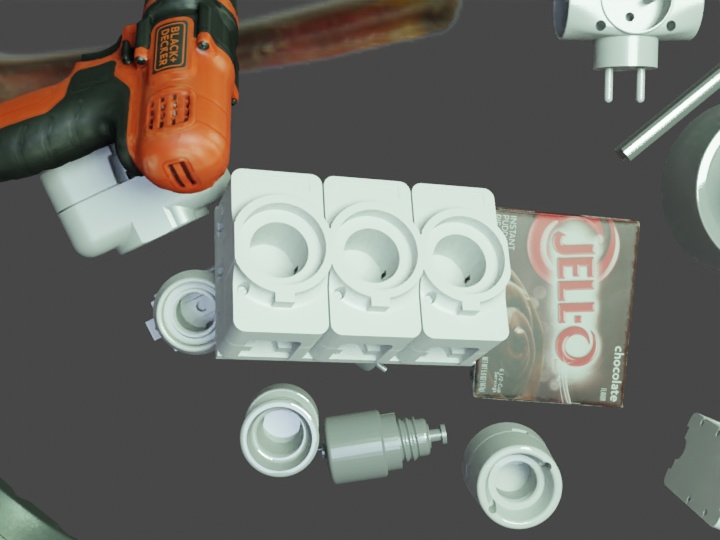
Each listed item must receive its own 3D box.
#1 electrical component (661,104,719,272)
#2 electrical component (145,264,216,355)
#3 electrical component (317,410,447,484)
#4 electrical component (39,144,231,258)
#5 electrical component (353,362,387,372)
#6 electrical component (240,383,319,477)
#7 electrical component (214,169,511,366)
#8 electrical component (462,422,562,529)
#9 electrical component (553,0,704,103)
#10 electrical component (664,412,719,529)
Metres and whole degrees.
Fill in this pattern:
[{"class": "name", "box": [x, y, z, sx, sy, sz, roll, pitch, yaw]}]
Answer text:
[{"class": "electrical component", "box": [0.238, -0.048, 0.625, 0.108, 0.060, 0.108, 0, 95, -2]}, {"class": "electrical component", "box": [-0.093, 0.023, 0.622, 0.066, 0.055, 0.048, -26, 95, 0]}, {"class": "electrical component", "box": [0.012, 0.103, 0.641, 0.078, 0.040, 0.040, -8, 95, -1]}, {"class": "electrical component", "box": [-0.124, -0.047, 0.616, 0.095, 0.053, 0.059, -25, 95, 0]}, {"class": "electrical component", "box": [-0.009, 0.026, 0.633, 0.078, 0.040, 0.040, 36, 93, -5]}, {"class": "electrical component", "box": [-0.046, 0.092, 0.630, 0.045, 0.055, 0.045, 0, 95, -2]}, {"class": "electrical component", "box": [0.000, 0.000, 0.587, 0.150, 0.061, 0.089, 3, 68, -17]}, {"class": "electrical component", "box": [0.091, 0.123, 0.642, 0.055, 0.047, 0.055, 0, 95, -2]}, {"class": "electrical component", "box": [0.154, -0.137, 0.623, 0.077, 0.044, 0.079, 0, 95, -2]}, {"class": "electrical component", "box": [0.225, 0.124, 0.626, 0.056, 0.089, 0.050, 22, 94, -4]}]
